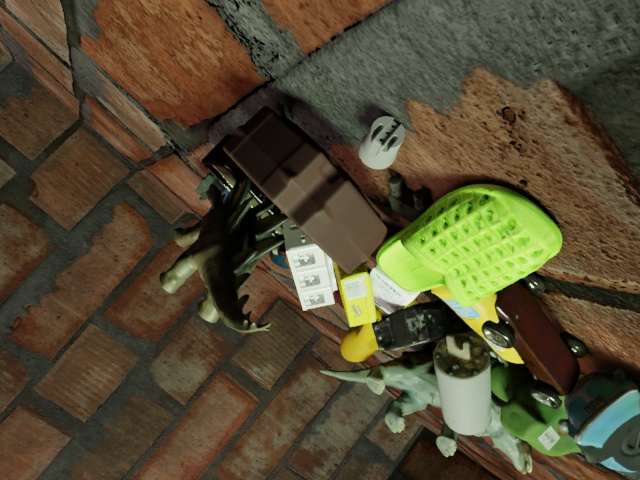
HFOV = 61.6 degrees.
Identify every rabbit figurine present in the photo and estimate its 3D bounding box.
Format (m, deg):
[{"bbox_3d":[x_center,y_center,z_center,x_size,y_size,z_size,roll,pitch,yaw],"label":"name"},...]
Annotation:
[{"bbox_3d":[0.112,0.167,1.034,0.122,0.173,0.162,45,172,-5],"label":"rabbit figurine"},{"bbox_3d":[0.334,0.239,0.834,0.159,0.121,0.170,36,-175,-27],"label":"rabbit figurine"}]

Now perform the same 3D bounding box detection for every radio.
[{"bbox_3d":[-0.102,-0.087,0.993,0.229,0.073,0.131,46,167,-27],"label":"radio"}]

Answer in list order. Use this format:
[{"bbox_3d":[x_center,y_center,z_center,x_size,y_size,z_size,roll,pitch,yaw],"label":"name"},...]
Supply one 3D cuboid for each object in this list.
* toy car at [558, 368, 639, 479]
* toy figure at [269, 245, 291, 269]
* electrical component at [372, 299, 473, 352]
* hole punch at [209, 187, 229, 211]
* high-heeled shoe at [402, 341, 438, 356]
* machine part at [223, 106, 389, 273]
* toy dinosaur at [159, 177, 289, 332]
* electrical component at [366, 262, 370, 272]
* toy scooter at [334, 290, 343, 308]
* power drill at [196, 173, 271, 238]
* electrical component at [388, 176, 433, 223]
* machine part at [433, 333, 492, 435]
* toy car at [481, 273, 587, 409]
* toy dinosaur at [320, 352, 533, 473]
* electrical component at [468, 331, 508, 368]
[{"bbox_3d":[0.362,0.215,0.661,0.161,0.109,0.103,33,-165,-28],"label":"toy car"},{"bbox_3d":[-0.051,0.034,1.062,0.155,0.064,0.057,10,104,59],"label":"toy figure"},{"bbox_3d":[0.166,0.129,0.829,0.115,0.134,0.058,-28,70,49],"label":"electrical component"},{"bbox_3d":[-0.154,-0.068,1.100,0.092,0.142,0.115,39,-178,15],"label":"hole punch"},{"bbox_3d":[0.206,0.195,1.175,0.145,0.086,0.249,6,-154,-20],"label":"high-heeled shoe"},{"bbox_3d":[-0.015,-0.065,0.694,0.201,0.087,0.201,46,-177,39],"label":"machine part"},{"bbox_3d":[-0.139,0.015,0.789,0.105,0.198,0.472,33,-161,-29],"label":"toy dinosaur"},{"bbox_3d":[0.066,0.065,1.100,0.075,0.048,0.119,38,169,2],"label":"electrical component"},{"bbox_3d":[0.052,0.109,1.244,0.135,0.075,0.184,41,173,0],"label":"toy scooter"},{"bbox_3d":[-0.209,-0.073,1.355,0.207,0.086,0.232,42,167,7],"label":"power drill"},{"bbox_3d":[0.111,-0.039,0.650,0.063,0.021,0.094,34,167,29],"label":"electrical component"},{"bbox_3d":[0.213,0.215,0.790,0.079,0.079,0.242,30,150,40],"label":"machine part"},{"bbox_3d":[0.250,0.116,0.629,0.202,0.089,0.053,45,163,-29],"label":"toy car"},{"bbox_3d":[0.217,0.279,1.007,0.405,0.192,0.131,25,119,25],"label":"toy dinosaur"},{"bbox_3d":[0.263,0.158,0.848,0.078,0.045,0.102,42,167,-15],"label":"electrical component"}]
